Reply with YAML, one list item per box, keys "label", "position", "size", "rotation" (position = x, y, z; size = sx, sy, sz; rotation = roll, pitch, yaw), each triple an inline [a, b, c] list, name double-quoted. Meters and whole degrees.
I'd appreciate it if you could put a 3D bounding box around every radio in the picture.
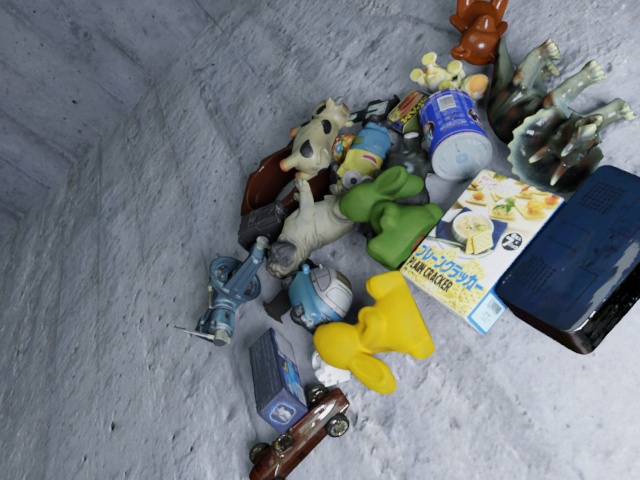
- label: "radio"
  position: [0.351, 0.024, 0.689]
  size: [0.229, 0.073, 0.131]
  rotation: [-50, 38, 1]

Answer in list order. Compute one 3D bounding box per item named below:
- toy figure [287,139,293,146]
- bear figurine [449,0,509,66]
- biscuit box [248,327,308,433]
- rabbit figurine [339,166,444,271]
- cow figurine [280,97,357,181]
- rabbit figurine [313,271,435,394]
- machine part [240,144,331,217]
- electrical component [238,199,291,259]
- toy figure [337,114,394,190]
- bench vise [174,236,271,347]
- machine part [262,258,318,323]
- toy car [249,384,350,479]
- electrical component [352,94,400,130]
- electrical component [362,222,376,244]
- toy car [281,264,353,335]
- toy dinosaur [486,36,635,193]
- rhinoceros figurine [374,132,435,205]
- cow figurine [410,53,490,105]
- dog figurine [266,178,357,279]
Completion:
- label: "toy figure"
  position: [-0.027, -0.257, 1.323]
  size: [0.154, 0.064, 0.058]
  rotation: [-50, -1, -9]
- label: "bear figurine"
  position: [0.318, -0.430, 1.058]
  size: [0.120, 0.131, 0.196]
  rotation: [11, 40, 7]
- label: "biscuit box"
  position: [-0.074, 0.229, 0.902]
  size: [0.063, 0.059, 0.203]
  rotation: [-43, 21, 6]
- label: "rabbit figurine"
  position: [0.107, -0.047, 0.895]
  size: [0.170, 0.121, 0.159]
  rotation: [39, 102, 29]
- label: "cow figurine"
  position: [0.001, -0.218, 1.113]
  size: [0.127, 0.085, 0.195]
  rotation: [-15, 45, 35]
- label: "rabbit figurine"
  position: [0.078, 0.151, 0.814]
  size: [0.173, 0.121, 0.162]
  rotation: [-19, 66, 6]
- label: "machine part"
  position: [-0.076, -0.115, 1.227]
  size: [0.201, 0.087, 0.201]
  rotation: [-22, 43, 31]
- label: "electrical component"
  position: [-0.106, -0.013, 1.142]
  size: [0.134, 0.114, 0.058]
  rotation: [-24, 39, 29]
- label: "toy figure"
  position: [0.093, -0.160, 1.088]
  size: [0.082, 0.089, 0.180]
  rotation: [18, 78, 12]
- label: "bench vise"
  position: [-0.174, 0.095, 1.095]
  size: [0.240, 0.129, 0.224]
  rotation: [-52, 13, 27]
- label: "machine part"
  position: [-0.055, 0.096, 1.061]
  size: [0.139, 0.039, 0.084]
  rotation: [-50, 45, -5]
- label: "toy car"
  position: [-0.036, 0.311, 0.842]
  size: [0.202, 0.053, 0.089]
  rotation: [-47, 34, 4]
- label: "electrical component"
  position: [0.123, -0.269, 1.191]
  size: [0.119, 0.047, 0.075]
  rotation: [-11, 50, 40]
- label: "electrical component"
  position: [0.112, -0.030, 1.015]
  size: [0.063, 0.021, 0.094]
  rotation: [-19, 45, 33]
- label: "toy car"
  position: [0.004, 0.096, 0.923]
  size: [0.103, 0.109, 0.162]
  rotation: [-44, 21, 10]
- label: "toy dinosaur"
  position: [0.343, -0.209, 0.872]
  size: [0.192, 0.131, 0.405]
  rotation: [-40, 32, 11]
- label: "rhinoceros figurine"
  position: [0.165, -0.124, 1.002]
  size: [0.112, 0.073, 0.190]
  rotation: [-23, 44, 32]
- label: "cow figurine"
  position: [0.266, -0.299, 1.050]
  size: [0.168, 0.098, 0.068]
  rotation: [37, 97, 39]
- label: "dog figurine"
  position: [-0.004, -0.002, 1.032]
  size: [0.172, 0.121, 0.190]
  rotation: [9, 72, 10]
